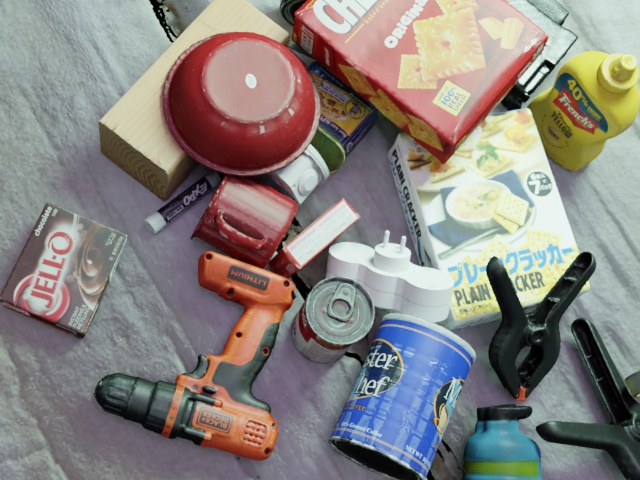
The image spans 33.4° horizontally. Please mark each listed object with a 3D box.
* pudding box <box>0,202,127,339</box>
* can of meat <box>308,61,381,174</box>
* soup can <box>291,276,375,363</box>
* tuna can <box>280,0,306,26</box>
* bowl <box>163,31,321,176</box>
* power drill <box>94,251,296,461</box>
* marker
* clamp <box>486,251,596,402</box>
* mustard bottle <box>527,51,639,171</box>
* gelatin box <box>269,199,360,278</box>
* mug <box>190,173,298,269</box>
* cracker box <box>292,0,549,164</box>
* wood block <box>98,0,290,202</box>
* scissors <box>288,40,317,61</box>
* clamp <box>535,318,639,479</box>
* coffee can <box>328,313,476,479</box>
[{"bbox_3d":[-0.257,0.031,1.074,0.090,0.039,0.113,23,70,-3],"label":"pudding box"},{"bbox_3d":[0.004,-0.136,1.160,0.102,0.058,0.083,38,58,2],"label":"can of meat"},{"bbox_3d":[0.011,0.082,1.073,0.068,0.102,0.068,3,72,-10],"label":"soup can"},{"bbox_3d":[-0.002,-0.266,1.191,0.086,0.086,0.034,8,73,-8],"label":"tuna can"},{"bbox_3d":[-0.074,-0.147,1.060,0.162,0.055,0.162,3,72,-10],"label":"bowl"},{"bbox_3d":[-0.113,0.111,1.067,0.184,0.057,0.187,19,73,-8],"label":"power drill"},{"bbox_3d":[-0.134,-0.049,1.133,0.121,0.020,0.020,-39,83,-19],"label":"marker"},{"bbox_3d":[0.206,0.085,1.089,0.120,0.039,0.171,8,109,-17],"label":"clamp"},{"bbox_3d":[0.292,-0.149,1.151,0.058,0.192,0.096,-30,80,-18],"label":"mustard bottle"},{"bbox_3d":[-0.007,0.001,1.110,0.089,0.073,0.030,-41,91,-20],"label":"gelatin box"},{"bbox_3d":[-0.076,-0.018,1.087,0.081,0.117,0.093,30,104,-5],"label":"mug"},{"bbox_3d":[0.103,-0.211,1.106,0.214,0.072,0.164,41,77,7],"label":"cracker box"},{"bbox_3d":[-0.132,-0.154,1.130,0.091,0.090,0.206,38,70,4],"label":"wood block"},{"bbox_3d":[0.069,-0.191,1.151,0.202,0.016,0.096,36,80,8],"label":"scissors"},{"bbox_3d":[0.319,0.189,1.116,0.210,0.036,0.164,36,49,-14],"label":"clamp"},{"bbox_3d":[0.083,0.158,1.062,0.103,0.103,0.140,26,70,-1],"label":"coffee can"}]
